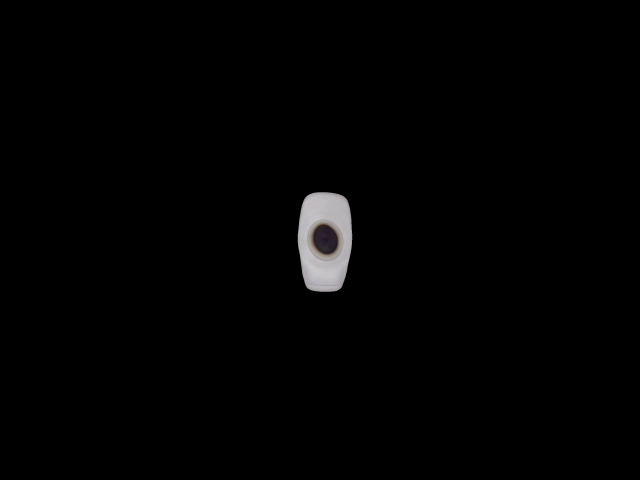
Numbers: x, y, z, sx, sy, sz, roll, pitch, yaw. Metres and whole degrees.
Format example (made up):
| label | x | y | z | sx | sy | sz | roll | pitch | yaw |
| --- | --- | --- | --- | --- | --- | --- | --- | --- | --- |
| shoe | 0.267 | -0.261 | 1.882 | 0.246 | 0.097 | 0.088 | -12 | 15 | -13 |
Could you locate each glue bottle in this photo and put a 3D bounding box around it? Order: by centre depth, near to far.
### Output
| label | x | y | z | sx | sy | sz | roll | pitch | yaw |
| --- | --- | --- | --- | --- | --- | --- | --- | --- | --- |
| glue bottle | 0.004 | 0.001 | 0.400 | 0.037 | 0.173 | 0.078 | 0 | 90 | 1 |
